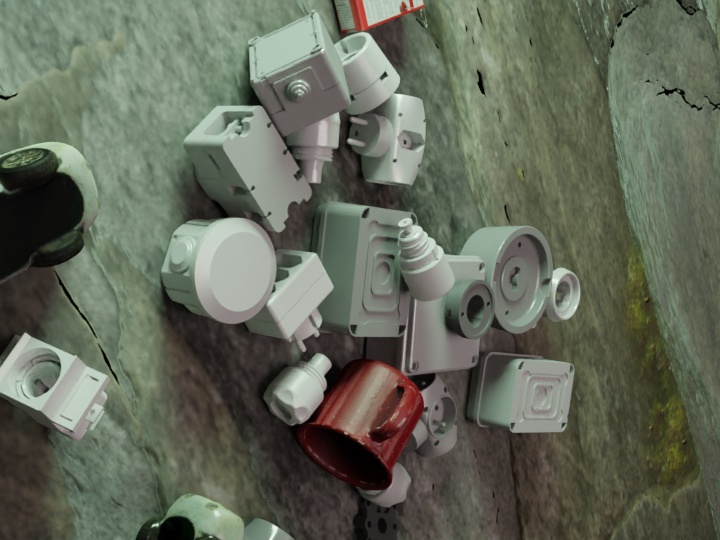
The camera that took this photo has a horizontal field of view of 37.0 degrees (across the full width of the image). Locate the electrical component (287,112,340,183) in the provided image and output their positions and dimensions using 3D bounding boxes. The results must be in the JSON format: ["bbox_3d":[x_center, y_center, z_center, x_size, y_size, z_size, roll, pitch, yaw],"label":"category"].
[{"bbox_3d":[-0.039,-0.103,0.889,0.043,0.043,0.062,-2,99,-47],"label":"electrical component"}]

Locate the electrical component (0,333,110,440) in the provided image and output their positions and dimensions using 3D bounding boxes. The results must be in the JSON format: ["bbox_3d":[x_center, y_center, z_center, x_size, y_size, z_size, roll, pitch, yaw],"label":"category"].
[{"bbox_3d":[-0.205,0.081,0.718,0.042,0.081,0.063,-59,155,-23],"label":"electrical component"}]

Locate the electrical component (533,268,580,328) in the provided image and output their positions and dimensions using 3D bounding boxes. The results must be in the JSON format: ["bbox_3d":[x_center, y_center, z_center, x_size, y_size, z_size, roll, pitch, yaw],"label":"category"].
[{"bbox_3d":[0.198,0.024,1.153,0.058,0.057,0.078,17,83,-47],"label":"electrical component"}]

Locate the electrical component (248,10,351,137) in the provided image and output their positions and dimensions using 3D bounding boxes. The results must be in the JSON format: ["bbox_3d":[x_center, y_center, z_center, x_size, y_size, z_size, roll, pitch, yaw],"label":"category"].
[{"bbox_3d":[-0.045,-0.146,0.829,0.096,0.062,0.061,-101,165,-56],"label":"electrical component"}]

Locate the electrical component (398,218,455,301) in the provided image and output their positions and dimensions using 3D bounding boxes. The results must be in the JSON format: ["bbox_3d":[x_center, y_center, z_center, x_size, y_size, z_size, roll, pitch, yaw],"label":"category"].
[{"bbox_3d":[0.052,-0.009,0.916,0.040,0.040,0.078,-47,126,-32],"label":"electrical component"}]

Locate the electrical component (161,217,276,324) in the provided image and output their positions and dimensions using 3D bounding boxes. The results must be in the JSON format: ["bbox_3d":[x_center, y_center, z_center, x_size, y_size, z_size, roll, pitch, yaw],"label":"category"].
[{"bbox_3d":[-0.108,-0.001,0.824,0.080,0.051,0.080,-9,102,-46],"label":"electrical component"}]

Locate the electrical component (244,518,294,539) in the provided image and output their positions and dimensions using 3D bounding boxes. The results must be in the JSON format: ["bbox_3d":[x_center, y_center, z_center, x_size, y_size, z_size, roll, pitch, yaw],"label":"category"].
[{"bbox_3d":[-0.097,0.237,0.875,0.077,0.044,0.079,-56,131,-26],"label":"electrical component"}]

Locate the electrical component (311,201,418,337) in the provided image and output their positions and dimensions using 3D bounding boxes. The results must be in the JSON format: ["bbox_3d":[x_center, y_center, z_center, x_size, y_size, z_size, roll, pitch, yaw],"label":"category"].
[{"bbox_3d":[0.000,0.000,0.935,0.078,0.057,0.113,4,93,-47],"label":"electrical component"}]

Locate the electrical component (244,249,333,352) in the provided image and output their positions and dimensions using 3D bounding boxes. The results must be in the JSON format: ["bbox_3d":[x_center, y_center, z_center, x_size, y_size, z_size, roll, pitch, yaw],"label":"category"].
[{"bbox_3d":[-0.056,0.033,0.887,0.065,0.047,0.076,-49,128,-31],"label":"electrical component"}]

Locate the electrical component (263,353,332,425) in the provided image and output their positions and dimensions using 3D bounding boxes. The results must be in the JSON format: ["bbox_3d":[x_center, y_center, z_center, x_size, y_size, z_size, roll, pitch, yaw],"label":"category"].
[{"bbox_3d":[-0.048,0.097,0.908,0.062,0.043,0.043,-49,128,-32],"label":"electrical component"}]

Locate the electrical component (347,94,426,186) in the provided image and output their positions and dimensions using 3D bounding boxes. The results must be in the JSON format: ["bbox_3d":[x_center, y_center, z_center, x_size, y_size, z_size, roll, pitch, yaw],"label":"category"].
[{"bbox_3d":[0.017,-0.117,0.947,0.079,0.043,0.077,6,91,-47],"label":"electrical component"}]

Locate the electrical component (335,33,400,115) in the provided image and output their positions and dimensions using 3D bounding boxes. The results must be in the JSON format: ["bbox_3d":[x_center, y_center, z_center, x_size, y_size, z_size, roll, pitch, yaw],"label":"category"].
[{"bbox_3d":[-0.001,-0.167,0.913,0.055,0.055,0.047,-55,127,-27],"label":"electrical component"}]

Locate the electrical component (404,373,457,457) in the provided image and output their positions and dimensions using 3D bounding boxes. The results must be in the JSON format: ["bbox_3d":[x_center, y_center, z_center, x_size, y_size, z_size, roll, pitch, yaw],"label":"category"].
[{"bbox_3d":[0.052,0.146,1.022,0.079,0.044,0.077,-40,123,-36],"label":"electrical component"}]

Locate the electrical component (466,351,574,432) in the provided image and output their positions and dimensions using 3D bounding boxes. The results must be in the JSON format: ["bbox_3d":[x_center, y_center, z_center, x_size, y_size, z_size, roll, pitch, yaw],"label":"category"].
[{"bbox_3d":[0.170,0.129,1.138,0.113,0.057,0.078,9,89,-47],"label":"electrical component"}]

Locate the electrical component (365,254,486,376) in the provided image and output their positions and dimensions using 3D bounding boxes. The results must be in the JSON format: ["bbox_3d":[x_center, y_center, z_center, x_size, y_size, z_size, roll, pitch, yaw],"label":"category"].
[{"bbox_3d":[0.062,0.039,1.008,0.109,0.056,0.108,0,96,-47],"label":"electrical component"}]

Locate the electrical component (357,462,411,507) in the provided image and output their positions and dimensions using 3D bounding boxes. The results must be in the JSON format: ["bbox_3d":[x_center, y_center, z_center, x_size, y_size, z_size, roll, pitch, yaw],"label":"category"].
[{"bbox_3d":[0.014,0.191,0.989,0.062,0.043,0.043,36,70,-43],"label":"electrical component"}]

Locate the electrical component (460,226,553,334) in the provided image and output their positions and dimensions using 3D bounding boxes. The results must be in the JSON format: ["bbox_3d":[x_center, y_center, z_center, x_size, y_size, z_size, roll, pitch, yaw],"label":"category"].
[{"bbox_3d":[0.140,0.007,1.085,0.108,0.060,0.108,-10,103,-46],"label":"electrical component"}]

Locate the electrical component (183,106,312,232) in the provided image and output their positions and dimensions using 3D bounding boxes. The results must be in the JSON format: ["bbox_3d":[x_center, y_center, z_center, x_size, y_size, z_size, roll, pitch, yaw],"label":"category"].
[{"bbox_3d":[-0.089,-0.078,0.829,0.050,0.056,0.089,-52,130,-29],"label":"electrical component"}]
